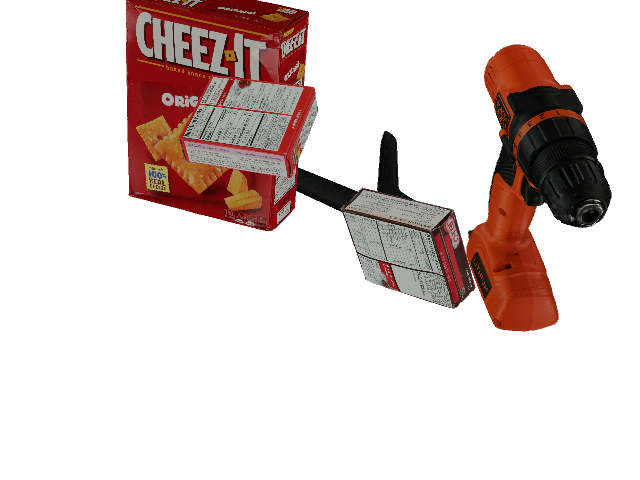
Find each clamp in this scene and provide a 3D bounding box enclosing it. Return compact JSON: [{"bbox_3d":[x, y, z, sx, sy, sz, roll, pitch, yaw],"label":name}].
[{"bbox_3d":[0.054,-0.037,1.200,0.164,0.210,0.036,-14,-37,-23],"label":"clamp"}]

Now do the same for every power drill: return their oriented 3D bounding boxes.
[{"bbox_3d":[0.156,-0.024,0.780,0.057,0.188,0.184,-3,41,-6],"label":"power drill"}]

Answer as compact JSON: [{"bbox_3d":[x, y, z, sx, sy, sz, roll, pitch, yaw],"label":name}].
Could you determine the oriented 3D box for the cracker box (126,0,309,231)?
[{"bbox_3d":[-0.105,-0.128,1.041,0.164,0.214,0.072,15,33,16],"label":"cracker box"}]

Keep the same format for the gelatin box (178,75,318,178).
[{"bbox_3d":[-0.054,-0.088,0.817,0.089,0.073,0.030,9,-37,15],"label":"gelatin box"}]

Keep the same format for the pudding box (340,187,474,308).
[{"bbox_3d":[0.079,0.006,0.971,0.114,0.090,0.039,15,46,42],"label":"pudding box"}]
